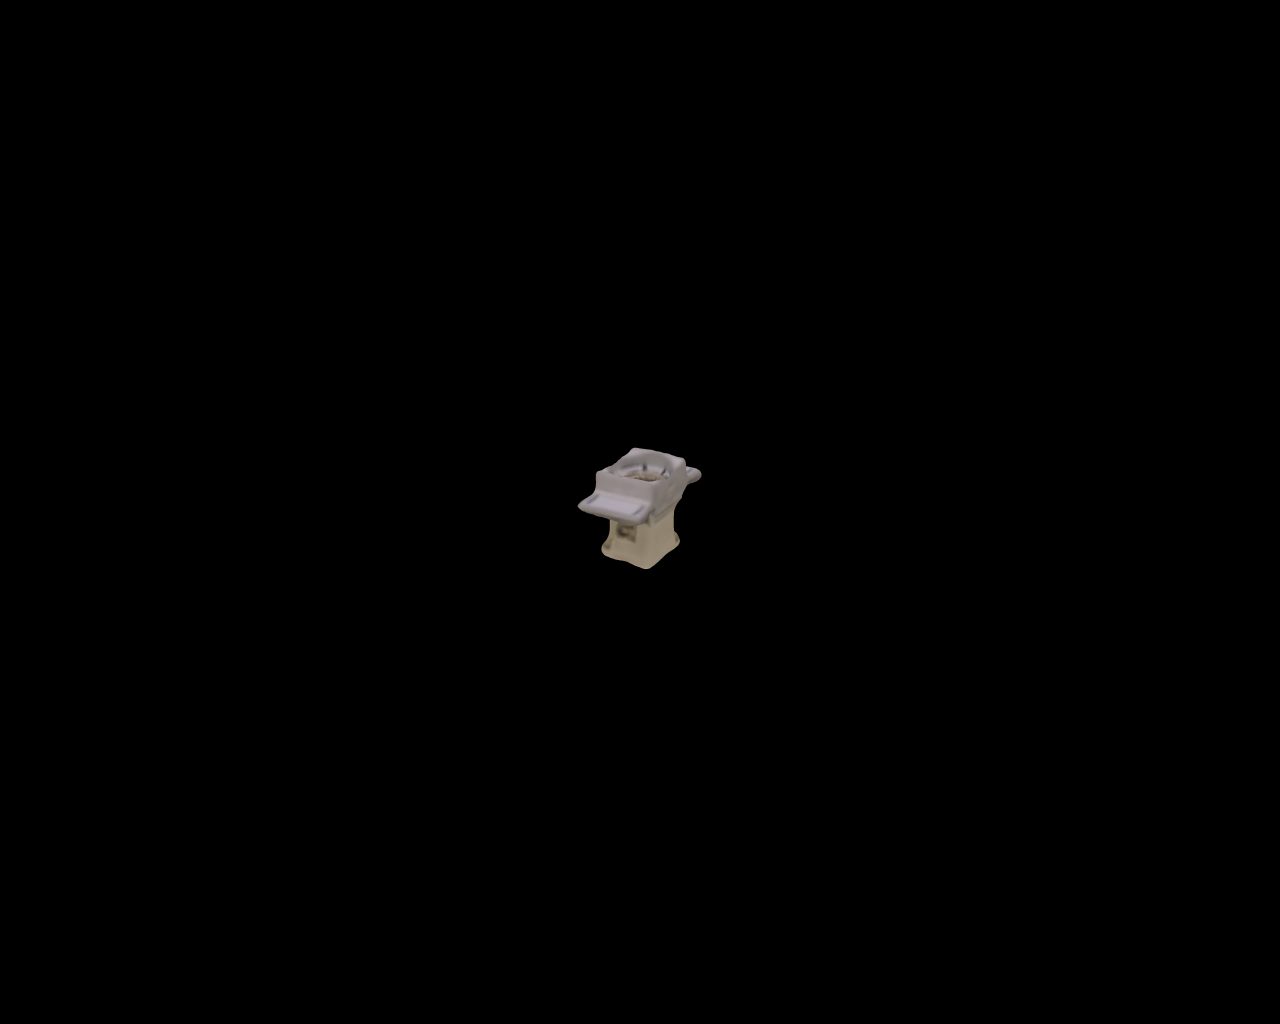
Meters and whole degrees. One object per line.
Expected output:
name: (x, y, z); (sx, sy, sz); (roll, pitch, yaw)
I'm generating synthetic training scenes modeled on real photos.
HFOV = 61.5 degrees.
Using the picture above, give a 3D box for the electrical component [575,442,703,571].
electrical component: (0.001, -0.003, 0.650); (0.042, 0.063, 0.081); (16, 31, 28)
